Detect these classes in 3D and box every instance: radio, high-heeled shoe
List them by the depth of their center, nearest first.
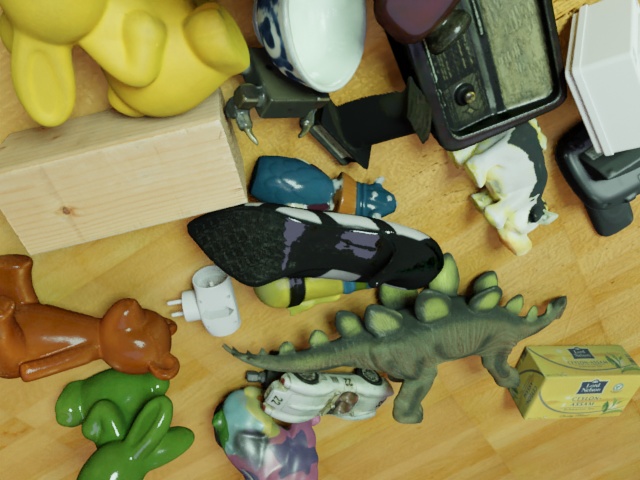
[{"bbox_3d":[0.126,-0.202,0.478,0.131,0.073,0.229,-26,123,6],"label":"radio"},{"bbox_3d":[-0.001,-0.002,0.551,0.249,0.145,0.086,18,112,24],"label":"high-heeled shoe"}]

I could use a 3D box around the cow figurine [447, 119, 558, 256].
[{"bbox_3d":[0.219,-0.060,0.603,0.098,0.068,0.167,-34,125,6],"label":"cow figurine"}]

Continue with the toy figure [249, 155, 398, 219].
[{"bbox_3d":[0.005,-0.050,0.567,0.154,0.058,0.064,14,89,-12],"label":"toy figure"}]

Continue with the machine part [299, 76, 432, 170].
[{"bbox_3d":[0.046,-0.108,0.514,0.084,0.039,0.139,44,150,-27],"label":"machine part"}]

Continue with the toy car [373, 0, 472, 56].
[{"bbox_3d":[0.117,-0.230,0.383,0.089,0.053,0.202,36,114,-16],"label":"toy car"}]

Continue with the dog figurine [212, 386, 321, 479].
[{"bbox_3d":[-0.064,0.326,0.712,0.191,0.219,0.108,32,125,-29],"label":"dog figurine"}]

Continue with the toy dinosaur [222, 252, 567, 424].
[{"bbox_3d":[0.120,0.126,0.694,0.472,0.105,0.198,-14,119,-12],"label":"toy dinosaur"}]

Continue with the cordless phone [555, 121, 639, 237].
[{"bbox_3d":[0.368,-0.077,0.621,0.146,0.089,0.184,-35,135,13],"label":"cordless phone"}]

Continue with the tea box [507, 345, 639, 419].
[{"bbox_3d":[0.389,0.217,0.823,0.170,0.068,0.098,1,125,-10],"label":"tea box"}]

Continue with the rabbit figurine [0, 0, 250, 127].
[{"bbox_3d":[-0.164,-0.164,0.393,0.162,0.122,0.173,-27,163,17],"label":"rabbit figurine"}]

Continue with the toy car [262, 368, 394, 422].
[{"bbox_3d":[0.014,0.213,0.738,0.201,0.056,0.073,12,122,-37],"label":"toy car"}]

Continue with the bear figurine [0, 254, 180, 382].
[{"bbox_3d":[-0.254,0.093,0.587,0.196,0.120,0.131,-1,121,-12],"label":"bear figurine"}]

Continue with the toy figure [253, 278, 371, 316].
[{"bbox_3d":[0.011,0.025,0.608,0.180,0.082,0.089,-11,153,1],"label":"toy figure"}]

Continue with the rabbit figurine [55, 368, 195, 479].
[{"bbox_3d":[-0.239,0.251,0.666,0.159,0.170,0.121,-19,126,3],"label":"rabbit figurine"}]

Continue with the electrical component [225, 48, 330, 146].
[{"bbox_3d":[-0.043,-0.131,0.490,0.102,0.078,0.045,-18,161,-38],"label":"electrical component"}]

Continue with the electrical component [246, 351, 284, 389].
[{"bbox_3d":[-0.053,0.179,0.741,0.094,0.021,0.063,5,123,-13],"label":"electrical component"}]
